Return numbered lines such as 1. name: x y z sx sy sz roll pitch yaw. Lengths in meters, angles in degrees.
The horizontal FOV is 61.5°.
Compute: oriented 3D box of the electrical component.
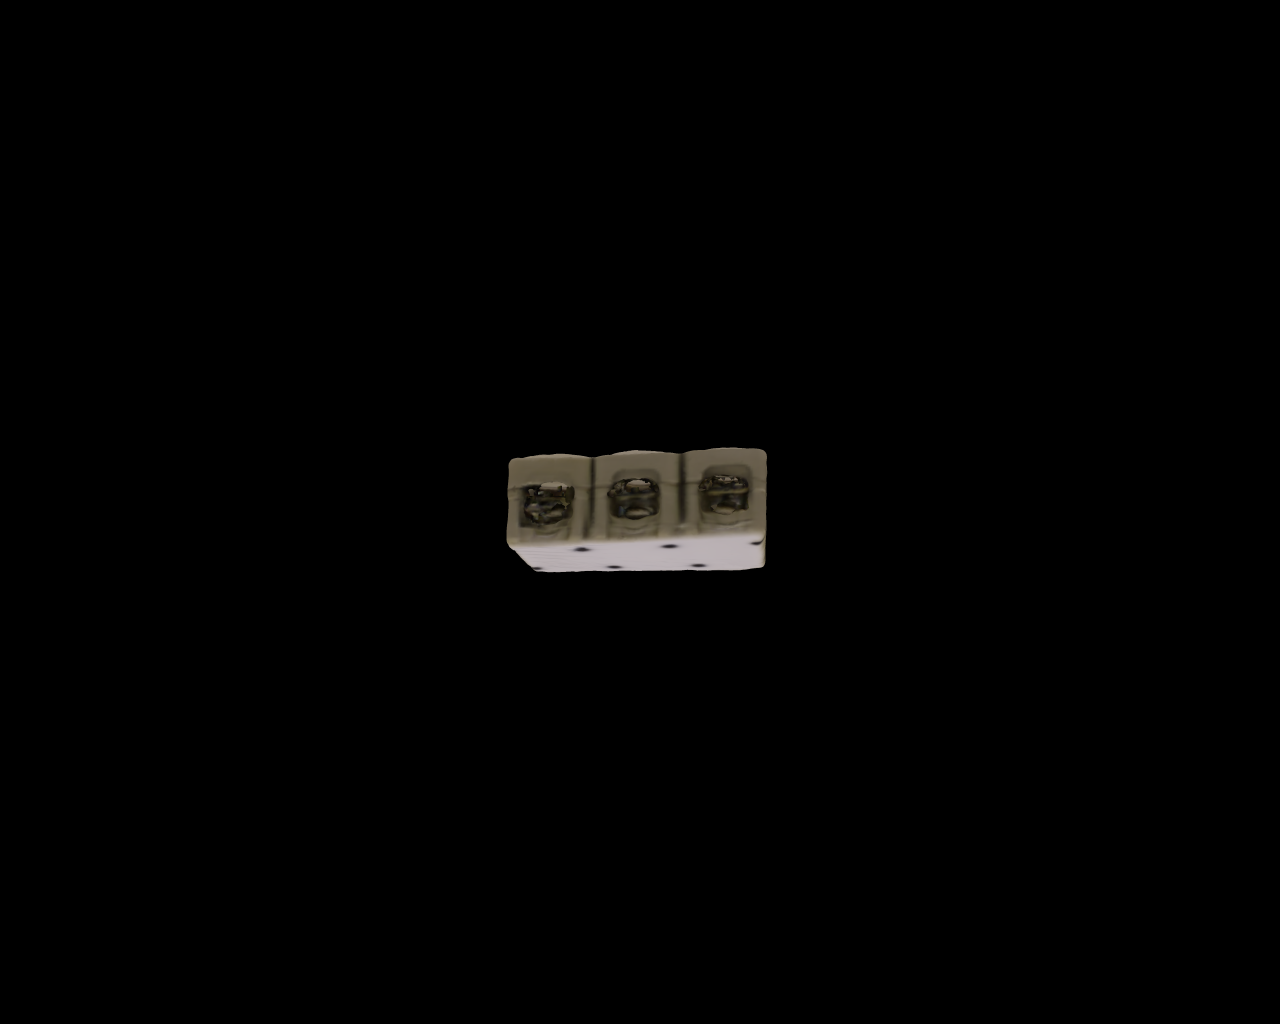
1. electrical component: 0.001 -0.003 0.650 0.150 0.062 0.089 -1 -15 5
